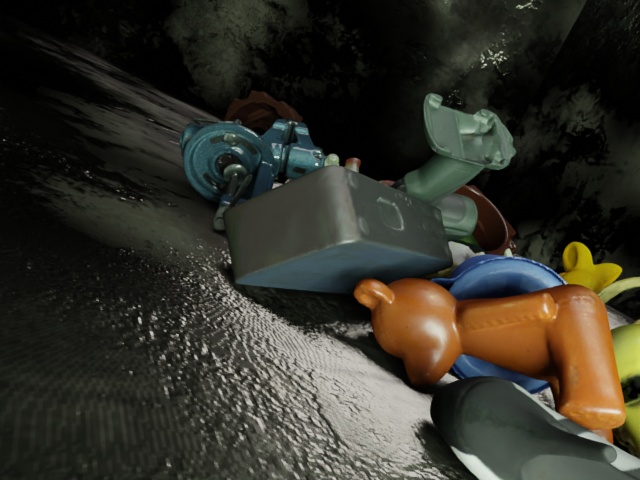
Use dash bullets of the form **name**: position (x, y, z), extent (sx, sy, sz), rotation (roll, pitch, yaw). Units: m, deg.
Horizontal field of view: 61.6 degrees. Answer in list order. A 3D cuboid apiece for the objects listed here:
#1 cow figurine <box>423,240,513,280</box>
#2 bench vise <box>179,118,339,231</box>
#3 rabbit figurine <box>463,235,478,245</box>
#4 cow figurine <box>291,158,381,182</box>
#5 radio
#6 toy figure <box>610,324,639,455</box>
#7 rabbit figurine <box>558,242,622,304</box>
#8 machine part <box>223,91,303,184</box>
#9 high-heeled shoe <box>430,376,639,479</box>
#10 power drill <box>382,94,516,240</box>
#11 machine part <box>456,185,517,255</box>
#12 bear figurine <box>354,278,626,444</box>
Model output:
- **cow figurine**: position (0.226, 0.042, 0.790), extent (0.167, 0.068, 0.098), rotation (11, 45, 12)
- **bench vise**: position (-0.083, -0.082, 0.699), extent (0.224, 0.128, 0.241), rotation (19, 34, -11)
- **rabbit figurine**: position (0.301, 0.004, 1.187), extent (0.170, 0.159, 0.121), rotation (15, 15, 24)
- **cow figurine**: position (0.041, -0.072, 0.911), extent (0.195, 0.127, 0.085), rotation (4, -30, 2)
- **radio**: position (0.030, 0.001, 0.532), extent (0.229, 0.131, 0.073), rotation (10, 63, -53)
- **toy figure**: position (0.288, 0.152, 0.430), extent (0.089, 0.082, 0.180), rotation (28, 39, -52)
- **rabbit figurine**: position (0.375, 0.089, 0.792), extent (0.122, 0.162, 0.173), rotation (37, -7, 18)
- **machine part**: position (-0.109, -0.177, 0.973), extent (0.180, 0.179, 0.056), rotation (32, 10, 26)
- **high-heeled shoe**: position (0.183, 0.174, 0.343), extent (0.248, 0.086, 0.145), rotation (42, -23, -10)
- **power drill**: position (0.099, -0.064, 0.610), extent (0.232, 0.207, 0.086), rotation (10, 53, -18)
- **machine part**: position (0.255, -0.021, 1.015), extent (0.201, 0.087, 0.201), rotation (-15, 60, -34)
- **bear figurine**: position (0.127, 0.091, 0.438), extent (0.196, 0.132, 0.120), rotation (-3, -33, 17)
